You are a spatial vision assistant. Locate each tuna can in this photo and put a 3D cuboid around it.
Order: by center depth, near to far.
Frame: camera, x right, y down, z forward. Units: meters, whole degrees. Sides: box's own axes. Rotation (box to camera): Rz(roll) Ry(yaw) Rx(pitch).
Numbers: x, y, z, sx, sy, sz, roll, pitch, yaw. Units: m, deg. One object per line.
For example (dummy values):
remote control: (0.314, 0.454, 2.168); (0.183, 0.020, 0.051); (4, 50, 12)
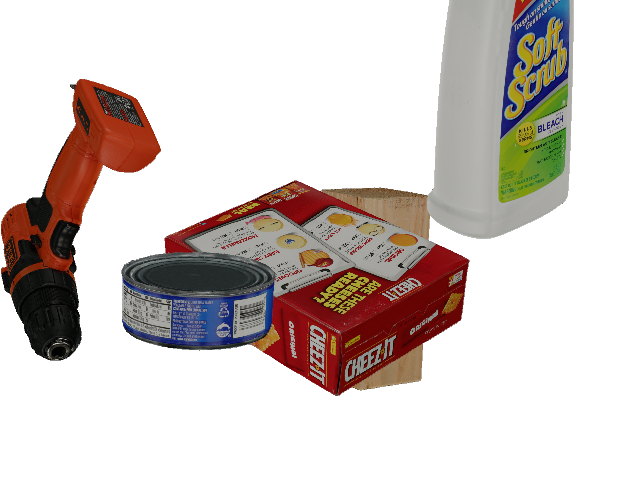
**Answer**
tuna can: (-0.069, 0.033, 0.600); (0.086, 0.034, 0.086); (3, 13, -1)

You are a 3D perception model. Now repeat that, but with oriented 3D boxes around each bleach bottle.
bleach bottle: (0.118, -0.132, 0.690); (0.102, 0.251, 0.068); (-23, 34, -30)

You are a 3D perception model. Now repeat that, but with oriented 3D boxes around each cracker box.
cracker box: (-0.006, 0.034, 0.929); (0.214, 0.072, 0.163); (27, 38, 37)

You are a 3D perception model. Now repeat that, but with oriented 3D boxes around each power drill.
power drill: (-0.198, -0.020, 0.856); (0.057, 0.188, 0.184); (18, 26, -36)

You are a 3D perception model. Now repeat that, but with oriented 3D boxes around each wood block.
wood block: (0.056, 0.049, 1.176); (0.090, 0.206, 0.091); (-4, 11, -34)
